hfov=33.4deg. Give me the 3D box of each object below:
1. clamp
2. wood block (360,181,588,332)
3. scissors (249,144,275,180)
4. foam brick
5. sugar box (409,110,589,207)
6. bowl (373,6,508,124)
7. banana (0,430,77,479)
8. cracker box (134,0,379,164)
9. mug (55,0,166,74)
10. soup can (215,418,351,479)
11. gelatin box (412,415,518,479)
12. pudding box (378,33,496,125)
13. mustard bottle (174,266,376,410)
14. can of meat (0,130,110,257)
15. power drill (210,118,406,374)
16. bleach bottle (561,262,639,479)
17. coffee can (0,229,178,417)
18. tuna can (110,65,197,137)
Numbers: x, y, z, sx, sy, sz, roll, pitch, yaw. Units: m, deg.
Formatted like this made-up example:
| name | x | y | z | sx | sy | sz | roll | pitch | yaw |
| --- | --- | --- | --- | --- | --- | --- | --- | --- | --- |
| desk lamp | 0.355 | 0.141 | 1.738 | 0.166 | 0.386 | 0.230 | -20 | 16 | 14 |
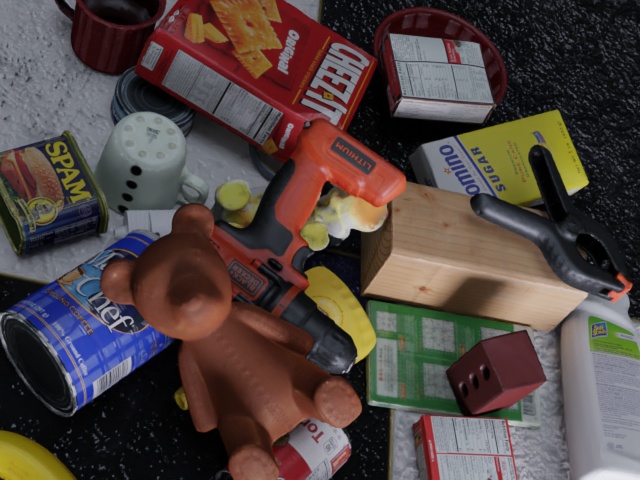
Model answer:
| name | x | y | z | sx | sy | sz | roll | pitch | yaw |
| --- | --- | --- | --- | --- | --- | --- | --- | --- | --- |
| clamp | 0.237 | -0.016 | 1.036 | 0.171 | 0.039 | 0.120 | 41 | 60 | 1 |
| wood block | 0.152 | 0.018 | 1.065 | 0.206 | 0.091 | 0.090 | 11 | 56 | -13 |
| scissors | -0.066 | -0.140 | 1.134 | 0.096 | 0.016 | 0.202 | -21 | 68 | -31 |
| foam brick | 0.163 | 0.126 | 0.990 | 0.051 | 0.078 | 0.053 | -9 | 65 | -26 |
| sugar box | 0.193 | -0.075 | 1.148 | 0.176 | 0.048 | 0.093 | -16 | 78 | -23 |
| bowl | 0.128 | -0.186 | 1.209 | 0.162 | 0.055 | 0.162 | 9 | 56 | -14 |
| banana | -0.217 | 0.213 | 0.841 | 0.198 | 0.037 | 0.069 | 42 | 72 | 11 |
| cracker box | -0.059 | -0.182 | 1.101 | 0.213 | 0.072 | 0.164 | 31 | 43 | -6 |
| mug | -0.221 | -0.230 | 1.094 | 0.117 | 0.082 | 0.093 | 27 | 53 | -3 |
| soup can | -0.029 | 0.191 | 0.901 | 0.068 | 0.069 | 0.102 | 44 | 55 | 11 |
| gelatin box | 0.134 | 0.201 | 0.978 | 0.089 | 0.030 | 0.073 | 6 | 56 | -17 |
| pudding box | 0.124 | -0.172 | 1.140 | 0.113 | 0.039 | 0.090 | 2 | 60 | -16 |
| mustard bottle | -0.047 | 0.101 | 0.959 | 0.191 | 0.058 | 0.096 | -27 | 74 | -31 |
| can of meat | -0.253 | -0.042 | 0.979 | 0.083 | 0.057 | 0.102 | -20 | 67 | -26 |
| power drill | -0.006 | 0.001 | 0.935 | 0.184 | 0.057 | 0.187 | 36 | 74 | 3 |
| bleach bottle | 0.290 | 0.134 | 1.059 | 0.102 | 0.068 | 0.250 | 15 | 52 | -13 |
| coffee can | -0.184 | 0.068 | 0.903 | 0.140 | 0.103 | 0.103 | -35 | 75 | -34 |
| tuna can | -0.168 | -0.138 | 1.084 | 0.086 | 0.034 | 0.086 | 9 | 56 | -14 |
